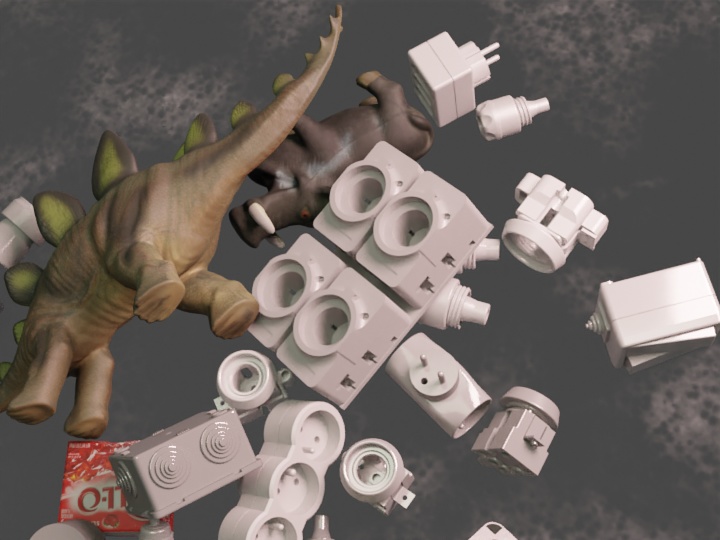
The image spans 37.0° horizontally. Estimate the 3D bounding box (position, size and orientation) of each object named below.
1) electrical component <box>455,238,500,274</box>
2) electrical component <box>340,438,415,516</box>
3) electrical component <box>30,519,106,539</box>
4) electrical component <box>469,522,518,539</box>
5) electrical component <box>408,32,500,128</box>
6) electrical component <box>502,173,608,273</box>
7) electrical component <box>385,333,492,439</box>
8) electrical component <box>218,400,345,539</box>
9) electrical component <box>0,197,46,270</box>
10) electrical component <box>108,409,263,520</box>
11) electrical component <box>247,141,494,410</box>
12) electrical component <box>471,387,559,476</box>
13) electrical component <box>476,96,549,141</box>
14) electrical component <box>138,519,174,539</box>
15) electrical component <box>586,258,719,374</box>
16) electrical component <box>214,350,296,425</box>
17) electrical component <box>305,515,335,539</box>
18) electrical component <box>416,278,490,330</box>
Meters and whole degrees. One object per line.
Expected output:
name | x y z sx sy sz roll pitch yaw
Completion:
electrical component | 0.084 -0.018 0.888 0.062 0.043 0.043 3 69 8
electrical component | 0.011 0.156 0.821 0.066 0.055 0.048 33 76 19
electrical component | -0.242 0.253 0.793 0.052 0.074 0.138 24 86 10
electrical component | 0.079 0.243 0.751 0.078 0.057 0.113 41 50 21
electrical component | 0.088 -0.174 0.939 0.077 0.065 0.047 -29 67 -4
electrical component | 0.153 -0.035 0.878 0.078 0.058 0.057 33 73 19
electrical component | 0.059 0.084 0.830 0.043 0.079 0.077 -43 68 -8
electrical component | -0.069 0.165 0.832 0.074 0.052 0.138 -5 56 50
electrical component | -0.304 -0.031 0.951 0.045 0.045 0.055 37 77 20
electrical component | -0.133 0.142 0.801 0.100 0.100 0.048 -24 92 -27
electrical component | 0.000 0.000 0.852 0.186 0.060 0.105 -51 54 -1
electrical component | 0.122 0.123 0.819 0.048 0.066 0.055 38 66 -15
electrical component | 0.134 -0.135 0.933 0.061 0.035 0.035 -17 67 -1
electrical component | -0.153 0.220 0.814 0.040 0.040 0.078 -1 98 8
electrical component | 0.225 0.040 0.833 0.096 0.061 0.061 -15 67 2
electrical component | -0.087 0.092 0.862 0.066 0.055 0.048 -26 67 -2
electrical component | -0.030 0.217 0.814 0.035 0.035 0.061 -3 65 7
electrical component | 0.073 0.028 0.871 0.062 0.043 0.043 16 71 13
